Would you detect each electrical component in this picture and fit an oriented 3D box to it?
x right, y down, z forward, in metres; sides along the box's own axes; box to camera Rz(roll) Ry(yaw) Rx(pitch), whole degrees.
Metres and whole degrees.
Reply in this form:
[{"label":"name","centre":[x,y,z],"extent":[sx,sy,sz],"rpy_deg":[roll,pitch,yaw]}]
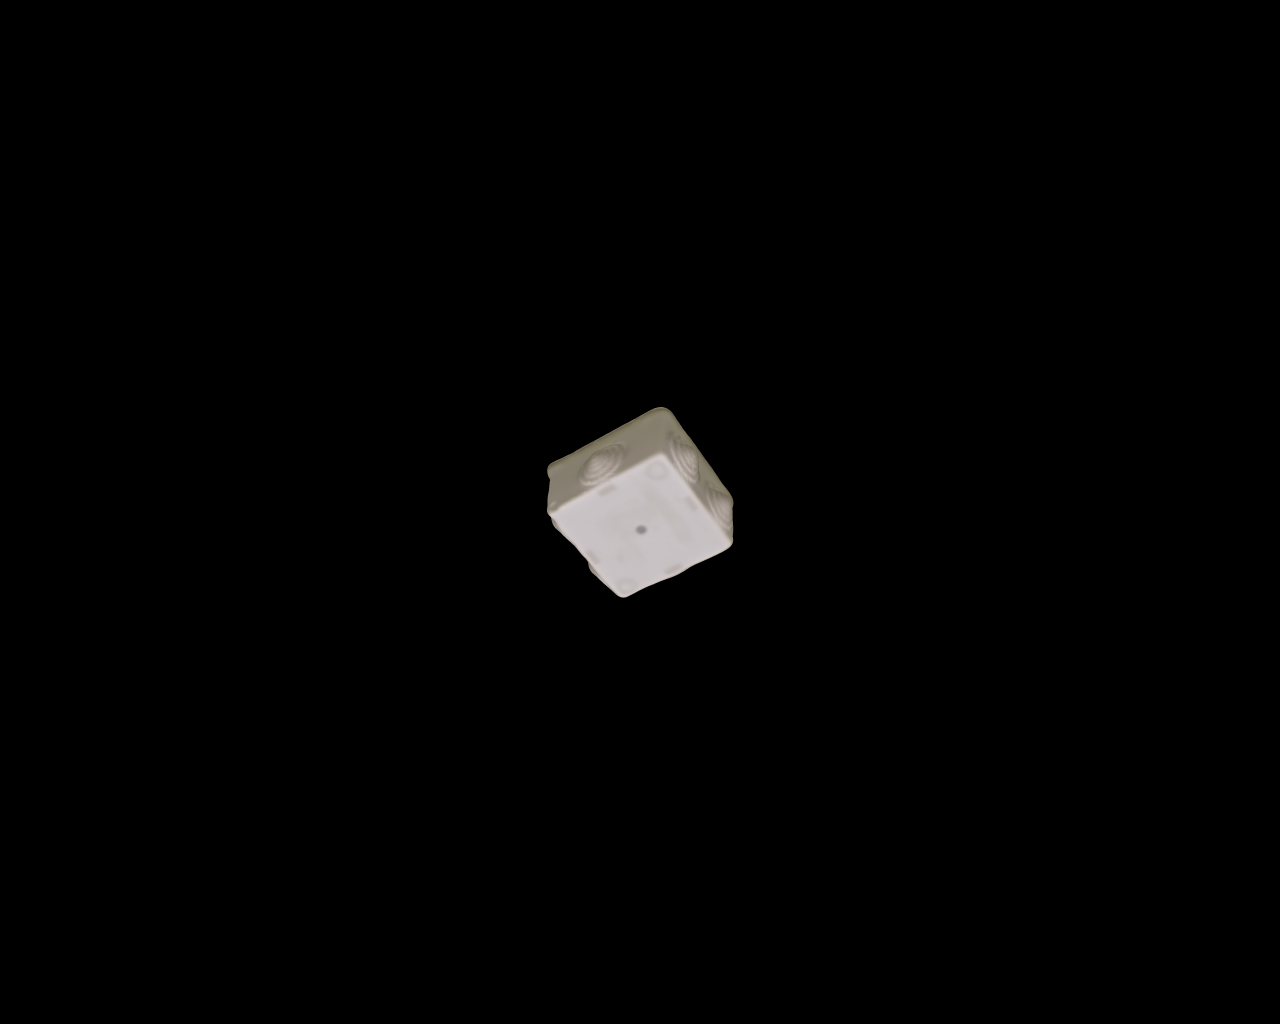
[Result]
[{"label":"electrical component","centre":[0.001,-0.003,0.650],"extent":[0.099,0.099,0.048],"rpy_deg":[-27,32,18]}]
